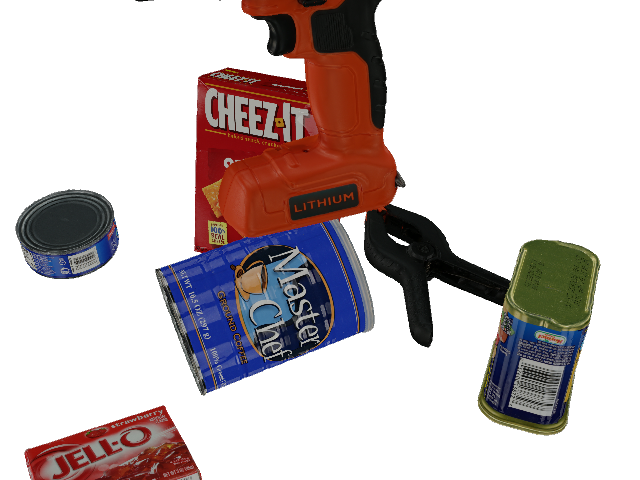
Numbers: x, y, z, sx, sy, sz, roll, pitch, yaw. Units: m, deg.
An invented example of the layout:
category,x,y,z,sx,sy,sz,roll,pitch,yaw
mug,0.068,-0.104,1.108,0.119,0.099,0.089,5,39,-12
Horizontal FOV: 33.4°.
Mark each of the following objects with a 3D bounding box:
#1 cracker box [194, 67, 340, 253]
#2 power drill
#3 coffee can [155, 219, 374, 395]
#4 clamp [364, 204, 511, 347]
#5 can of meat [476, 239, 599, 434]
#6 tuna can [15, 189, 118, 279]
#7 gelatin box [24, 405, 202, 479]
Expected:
category,x,y,z,sx,sy,sz,roll,pitch,yaw
cracker box,-0.060,-0.076,1.217,0.164,0.214,0.072,14,24,25
power drill,-0.021,-0.095,0.574,0.184,0.188,0.057,-12,38,-18
coffee can,-0.043,0.046,0.817,0.140,0.103,0.103,-21,4,-10
clamp,0.103,0.022,0.971,0.120,0.039,0.171,-7,46,-27
can of meat,0.140,0.058,0.680,0.057,0.084,0.102,14,32,12
tuna can,-0.222,-0.005,0.942,0.086,0.034,0.086,-2,42,2
gelatin box,-0.120,0.137,0.620,0.089,0.030,0.073,-15,28,-19
